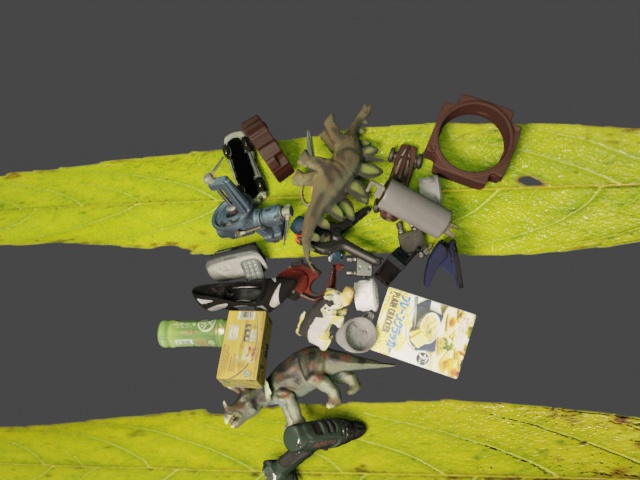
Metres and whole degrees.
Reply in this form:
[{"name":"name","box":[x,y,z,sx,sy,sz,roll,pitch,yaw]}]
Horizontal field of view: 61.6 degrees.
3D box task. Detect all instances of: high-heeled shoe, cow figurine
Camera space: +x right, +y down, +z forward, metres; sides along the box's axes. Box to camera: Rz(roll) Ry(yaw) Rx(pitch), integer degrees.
[{"name":"high-heeled shoe","box":[-0.183,0.114,1.276,0.249,0.145,0.086,-29,40,31]},{"name":"cow figurine","box":[0.014,0.170,1.270,0.098,0.068,0.167,28,103,5]}]

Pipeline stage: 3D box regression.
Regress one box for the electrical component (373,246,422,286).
[{"name":"electrical component","box":[0.188,0.050,1.294,0.048,0.075,0.119,40,120,9]}]

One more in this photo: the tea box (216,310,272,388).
[{"name":"tea box","box":[-0.174,0.255,1.259,0.098,0.068,0.169,1,59,12]}]

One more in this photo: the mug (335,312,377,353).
[{"name":"mug","box":[0.083,0.219,1.292,0.081,0.107,0.109,35,67,-9]}]

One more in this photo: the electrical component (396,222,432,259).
[{"name":"electrical component","box":[0.234,-0.002,1.329,0.078,0.045,0.102,-9,82,5]}]

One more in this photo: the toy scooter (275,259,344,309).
[{"name":"toy scooter","box":[-0.013,0.103,1.335,0.184,0.075,0.135,26,89,6]}]

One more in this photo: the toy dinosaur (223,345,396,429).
[{"name":"toy dinosaur","box":[-0.037,0.330,1.296,0.405,0.131,0.192,-31,81,-3]}]

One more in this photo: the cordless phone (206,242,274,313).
[{"name":"cordless phone","box":[-0.197,0.107,1.365,0.147,0.089,0.184,-14,101,5]}]

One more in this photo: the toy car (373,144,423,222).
[{"name":"toy car","box":[0.198,-0.144,1.349,0.089,0.053,0.202,16,87,12]}]

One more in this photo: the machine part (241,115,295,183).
[{"name":"machine part","box":[-0.128,-0.227,1.344,0.056,0.179,0.179,-33,80,1]}]

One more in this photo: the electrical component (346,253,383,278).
[{"name":"electrical component","box":[0.112,0.065,1.349,0.094,0.021,0.063,1,84,7]}]

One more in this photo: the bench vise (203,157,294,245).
[{"name":"bench vise","box":[-0.189,-0.079,1.312,0.224,0.240,0.129,-3,51,32]}]

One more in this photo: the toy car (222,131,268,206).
[{"name":"toy car","box":[-0.195,-0.186,1.403,0.074,0.056,0.201,-21,84,10]}]

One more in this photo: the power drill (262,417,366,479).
[{"name":"power drill","box":[-0.020,0.493,1.255,0.207,0.232,0.086,-43,51,22]}]

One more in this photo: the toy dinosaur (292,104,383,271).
[{"name":"toy dinosaur","box":[0.036,-0.149,1.314,0.199,0.105,0.471,27,70,6]}]

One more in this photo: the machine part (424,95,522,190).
[{"name":"machine part","box":[0.373,-0.239,1.319,0.201,0.087,0.201,22,88,9]}]

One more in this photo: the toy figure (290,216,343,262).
[{"name":"toy figure","box":[-0.004,-0.002,1.352,0.155,0.057,0.064,34,68,12]}]

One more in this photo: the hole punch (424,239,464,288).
[{"name":"hole punch","box":[0.288,0.056,1.276,0.092,0.142,0.115,-6,91,15]}]

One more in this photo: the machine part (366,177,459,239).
[{"name":"machine part","box":[0.221,-0.075,1.268,0.243,0.079,0.079,28,88,-4]}]
